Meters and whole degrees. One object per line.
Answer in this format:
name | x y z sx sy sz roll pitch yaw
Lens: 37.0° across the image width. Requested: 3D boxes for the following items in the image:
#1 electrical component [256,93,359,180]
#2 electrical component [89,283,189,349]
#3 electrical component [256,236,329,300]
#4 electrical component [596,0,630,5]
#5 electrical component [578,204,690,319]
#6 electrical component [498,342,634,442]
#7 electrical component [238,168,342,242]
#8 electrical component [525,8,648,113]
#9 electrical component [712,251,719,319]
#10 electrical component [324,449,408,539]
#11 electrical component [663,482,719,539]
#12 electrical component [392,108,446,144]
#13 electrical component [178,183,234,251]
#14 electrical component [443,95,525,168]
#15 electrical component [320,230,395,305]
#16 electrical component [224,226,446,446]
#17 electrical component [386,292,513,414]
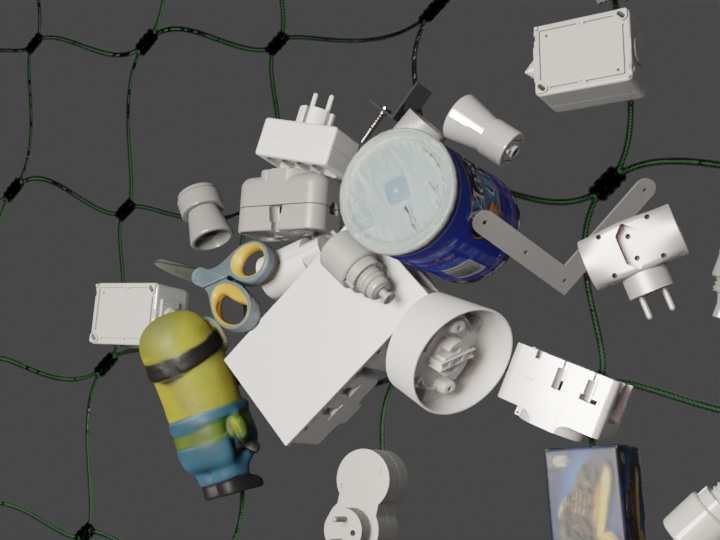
electrical component | -0.045 -0.133 1.031 0.083 0.047 0.075 12 81 31
electrical component | -0.214 0.048 1.082 0.096 0.061 0.061 -1 80 30
electrical component | -0.052 -0.007 1.011 0.081 0.043 0.043 -24 69 24
electrical component | 0.226 -0.249 0.901 0.081 0.043 0.043 -15 73 27
electrical component | 0.224 -0.001 0.852 0.077 0.043 0.079 -24 80 18
electrical component | 0.163 0.102 0.862 0.089 0.050 0.055 22 91 31
electrical component | -0.065 -0.062 1.024 0.095 0.054 0.059 -2 79 29
electrical component | 0.187 -0.170 0.897 0.096 0.061 0.061 -6 77 29
electrical component | 0.285 0.008 0.821 0.035 0.035 0.061 21 93 31
electrical component | -0.006 0.222 0.921 0.052 0.074 0.138 9 85 31
electrical component | 0.261 0.179 0.796 0.078 0.040 0.040 -48 61 13
electrical component | 0.036 -0.101 0.962 0.043 0.079 0.077 40 102 0
electrical component | -0.156 -0.054 1.079 0.045 0.045 0.055 -30 66 21
electrical component | 0.111 -0.119 0.943 0.065 0.044 0.044 37 99 25
electrical component | 0.000 0.000 0.909 0.078 0.040 0.040 45 103 29
electrical component | -0.019 0.057 0.969 0.186 0.060 0.105 -47 62 13
electrical component | 0.072 0.069 0.896 0.064 0.099 0.099 27 94 37
